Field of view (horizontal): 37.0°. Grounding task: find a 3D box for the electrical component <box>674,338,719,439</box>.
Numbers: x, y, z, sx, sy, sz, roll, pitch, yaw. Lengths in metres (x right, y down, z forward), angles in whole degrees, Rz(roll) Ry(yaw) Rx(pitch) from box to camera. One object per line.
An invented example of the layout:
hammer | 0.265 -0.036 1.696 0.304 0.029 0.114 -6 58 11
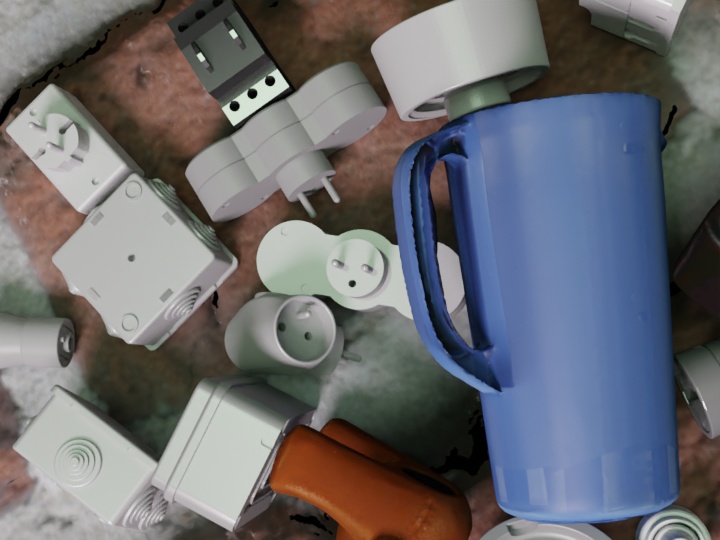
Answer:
electrical component | 0.224 0.068 0.656 0.047 0.055 0.055 -23 81 3

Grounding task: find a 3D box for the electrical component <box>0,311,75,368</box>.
electrical component | -0.232 0.049 0.746 0.065 0.044 0.044 2 85 6

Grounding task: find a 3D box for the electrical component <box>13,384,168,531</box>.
electrical component | -0.167 0.125 0.698 0.100 0.099 0.048 35 78 11

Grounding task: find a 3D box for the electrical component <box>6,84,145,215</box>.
electrical component | -0.202 -0.084 0.735 0.047 0.076 0.083 -44 79 3

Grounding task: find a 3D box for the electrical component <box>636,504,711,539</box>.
electrical component | 0.190 0.165 0.647 0.043 0.062 0.043 -1 84 10

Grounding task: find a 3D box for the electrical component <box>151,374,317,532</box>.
electrical component | -0.077 0.110 0.675 0.057 0.113 0.078 26 90 9

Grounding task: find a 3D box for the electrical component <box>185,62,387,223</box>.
electrical component | -0.041 -0.070 0.717 0.138 0.052 0.073 -33 80 6

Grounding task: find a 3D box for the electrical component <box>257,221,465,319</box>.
electrical component | 0.000 0.000 0.691 0.138 0.074 0.052 9 86 11

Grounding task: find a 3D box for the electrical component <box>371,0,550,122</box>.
electrical component | 0.067 -0.127 0.678 0.108 0.108 0.060 -18 88 8

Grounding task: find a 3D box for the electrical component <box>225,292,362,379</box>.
electrical component | -0.037 0.047 0.699 0.079 0.077 0.044 21 71 -26

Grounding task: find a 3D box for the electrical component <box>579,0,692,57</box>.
electrical component | 0.198 -0.224 0.669 0.062 0.089 0.150 26 90 12

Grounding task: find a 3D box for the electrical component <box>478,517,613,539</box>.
electrical component | 0.112 0.209 0.647 0.108 0.060 0.108 -3 52 4

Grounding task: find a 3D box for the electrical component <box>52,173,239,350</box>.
electrical component | -0.147 -0.006 0.731 0.099 0.048 0.099 -45 79 3
